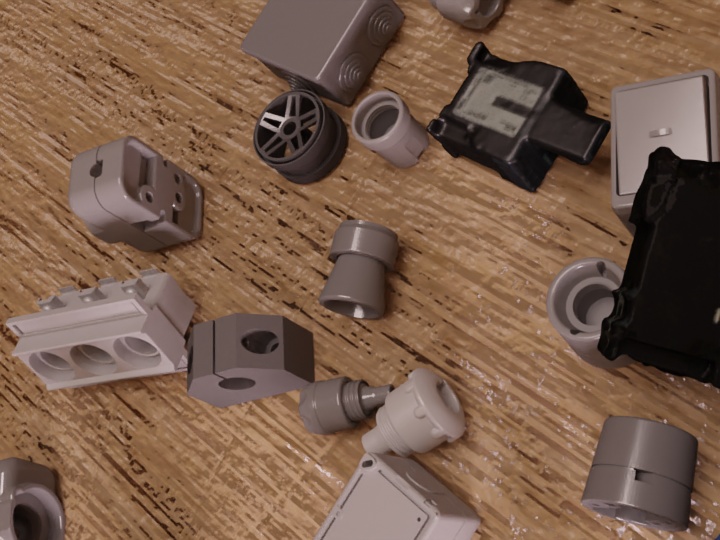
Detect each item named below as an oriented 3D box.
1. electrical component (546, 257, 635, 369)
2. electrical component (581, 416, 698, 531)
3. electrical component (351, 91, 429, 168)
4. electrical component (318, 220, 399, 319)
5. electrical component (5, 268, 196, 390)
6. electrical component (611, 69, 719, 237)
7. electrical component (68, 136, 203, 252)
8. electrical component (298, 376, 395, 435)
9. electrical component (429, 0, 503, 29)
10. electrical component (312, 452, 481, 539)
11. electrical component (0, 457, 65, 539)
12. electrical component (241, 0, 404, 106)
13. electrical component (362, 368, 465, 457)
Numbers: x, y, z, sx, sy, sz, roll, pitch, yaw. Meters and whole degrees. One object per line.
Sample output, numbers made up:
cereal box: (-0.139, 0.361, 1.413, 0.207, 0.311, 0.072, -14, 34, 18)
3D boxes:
electrical component: (0.138, 0.024, 0.615, 0.055, 0.047, 0.055, -13, 64, 27)
electrical component: (0.149, 0.107, 0.569, 0.055, 0.055, 0.047, 5, 69, 33)
electrical component: (0.022, -0.095, 0.738, 0.040, 0.046, 0.040, -13, 64, 27)
electrical component: (0.000, 0.000, 0.711, 0.045, 0.045, 0.055, 2, 71, 32)
electrical component: (-0.186, 0.044, 0.792, 0.121, 0.078, 0.063, -11, 42, 27)
electrical component: (0.180, -0.060, 0.618, 0.062, 0.061, 0.096, -7, 66, 29)
electrical component: (-0.170, -0.054, 0.806, 0.059, 0.095, 0.053, -14, 63, 26)
electrical component: (-0.007, 0.084, 0.685, 0.061, 0.035, 0.035, -15, 63, 22)
electrical component: (0.068, -0.197, 0.756, 0.062, 0.043, 0.043, 32, 88, 38)
electrical component: (0.016, 0.163, 0.625, 0.062, 0.061, 0.096, 36, 98, 37)
electrical component: (-0.255, 0.188, 0.779, 0.059, 0.054, 0.095, -18, 61, 24)
electrical component: (-0.026, -0.178, 0.802, 0.100, 0.048, 0.099, 29, 86, 37)
electrical component: (0.029, 0.093, 0.654, 0.062, 0.048, 0.048, -37, 55, 21)
